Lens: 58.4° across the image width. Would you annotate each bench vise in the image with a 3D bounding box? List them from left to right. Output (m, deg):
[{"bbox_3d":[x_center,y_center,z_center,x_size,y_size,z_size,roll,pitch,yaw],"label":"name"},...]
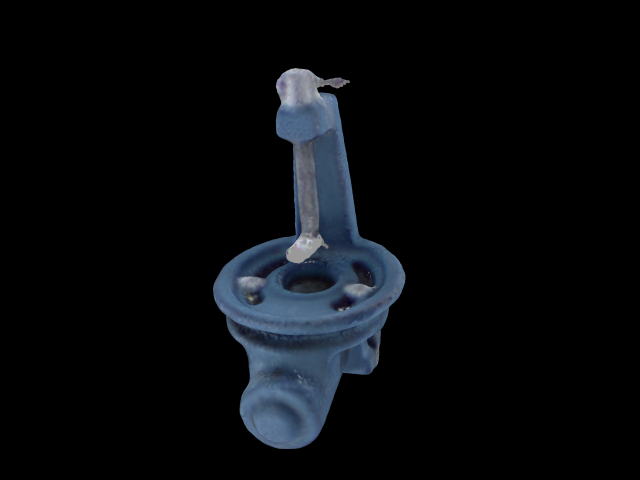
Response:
[{"bbox_3d":[-0.008,0.001,0.400,0.121,0.220,0.207,0,9,-2],"label":"bench vise"}]
